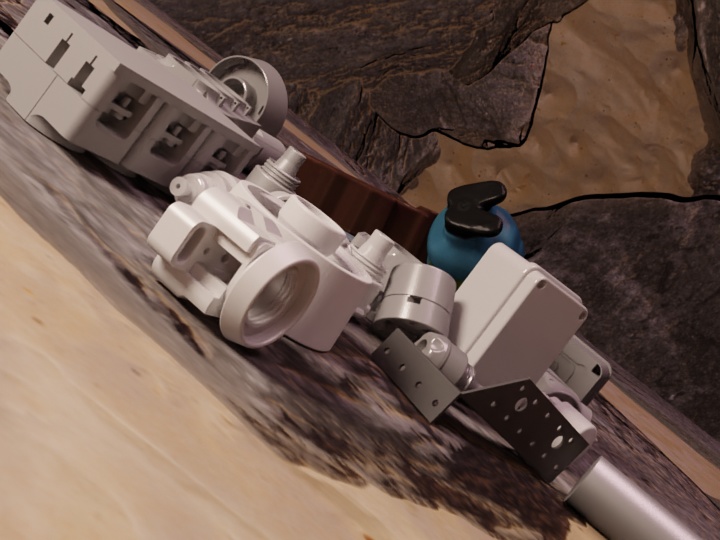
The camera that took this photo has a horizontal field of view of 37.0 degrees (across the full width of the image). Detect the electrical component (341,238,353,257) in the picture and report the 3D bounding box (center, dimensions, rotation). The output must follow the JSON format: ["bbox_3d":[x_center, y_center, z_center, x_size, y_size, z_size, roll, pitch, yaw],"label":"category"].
[{"bbox_3d":[-0.038,-0.010,0.731,0.048,0.048,0.062,42,14,28],"label":"electrical component"}]

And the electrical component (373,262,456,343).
[{"bbox_3d":[0.042,0.026,0.788,0.055,0.047,0.055,13,-25,6],"label":"electrical component"}]

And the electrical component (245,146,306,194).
[{"bbox_3d":[-0.070,-0.074,0.900,0.048,0.062,0.048,38,7,-5],"label":"electrical component"}]

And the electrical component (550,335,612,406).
[{"bbox_3d":[0.175,0.089,1.032,0.113,0.078,0.057,41,10,20],"label":"electrical component"}]

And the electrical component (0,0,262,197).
[{"bbox_3d":[-0.146,-0.100,0.681,0.089,0.061,0.150,42,8,29],"label":"electrical component"}]

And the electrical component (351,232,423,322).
[{"bbox_3d":[0.024,0.013,0.849,0.089,0.055,0.050,39,7,4],"label":"electrical component"}]

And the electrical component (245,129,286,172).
[{"bbox_3d":[-0.111,-0.123,1.082,0.043,0.043,0.081,41,8,23],"label":"electrical component"}]

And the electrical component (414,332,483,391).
[{"bbox_3d":[0.064,0.072,0.759,0.061,0.035,0.035,38,7,-19],"label":"electrical component"}]

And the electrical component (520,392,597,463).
[{"bbox_3d":[0.156,0.123,0.873,0.078,0.040,0.040,44,9,36],"label":"electrical component"}]

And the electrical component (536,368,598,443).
[{"bbox_3d":[0.177,0.126,0.948,0.079,0.043,0.077,38,7,-11],"label":"electrical component"}]

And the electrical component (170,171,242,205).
[{"bbox_3d":[-0.093,-0.043,0.678,0.040,0.040,0.078,42,8,25],"label":"electrical component"}]

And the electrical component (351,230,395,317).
[{"bbox_3d":[0.000,0.000,0.780,0.048,0.062,0.048,37,7,-5],"label":"electrical component"}]

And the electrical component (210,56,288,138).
[{"bbox_3d":[-0.133,-0.196,1.243,0.099,0.099,0.064,41,14,21],"label":"electrical component"}]

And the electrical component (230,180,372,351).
[{"bbox_3d":[-0.042,-0.009,0.636,0.108,0.060,0.108,38,7,-5],"label":"electrical component"}]

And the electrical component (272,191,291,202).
[{"bbox_3d":[-0.060,-0.040,0.830,0.044,0.044,0.065,36,3,-15],"label":"electrical component"}]

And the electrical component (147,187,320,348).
[{"bbox_3d":[-0.057,0.001,0.516,0.057,0.058,0.078,38,6,25],"label":"electrical component"}]

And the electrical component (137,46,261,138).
[{"bbox_3d":[-0.147,-0.138,0.927,0.089,0.061,0.150,39,7,2],"label":"electrical component"}]

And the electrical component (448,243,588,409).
[{"bbox_3d":[0.108,0.047,0.817,0.078,0.113,0.057,33,6,-40],"label":"electrical component"}]
